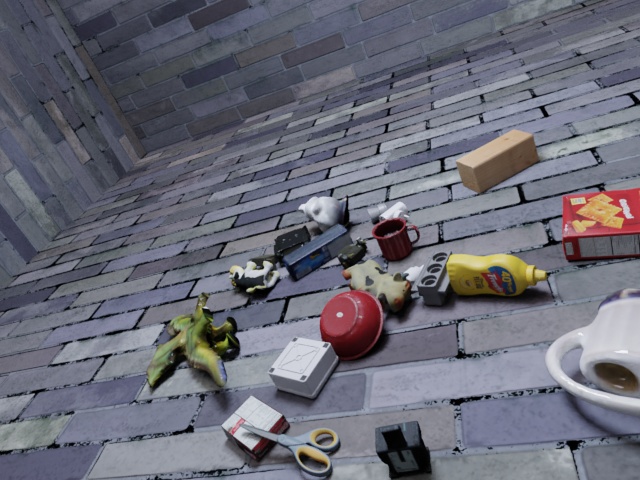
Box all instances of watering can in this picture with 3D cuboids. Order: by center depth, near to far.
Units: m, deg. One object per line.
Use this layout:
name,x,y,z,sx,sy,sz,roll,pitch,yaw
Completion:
watering can,0.521,0.176,0.756,0.347,0.102,0.228,1,36,42

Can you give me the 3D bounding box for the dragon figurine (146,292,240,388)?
dragon figurine,-0.331,0.283,1.287,0.242,0.120,0.417,-40,25,7

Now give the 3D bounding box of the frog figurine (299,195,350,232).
frog figurine,0.005,-0.079,1.571,0.159,0.135,0.125,6,65,15
